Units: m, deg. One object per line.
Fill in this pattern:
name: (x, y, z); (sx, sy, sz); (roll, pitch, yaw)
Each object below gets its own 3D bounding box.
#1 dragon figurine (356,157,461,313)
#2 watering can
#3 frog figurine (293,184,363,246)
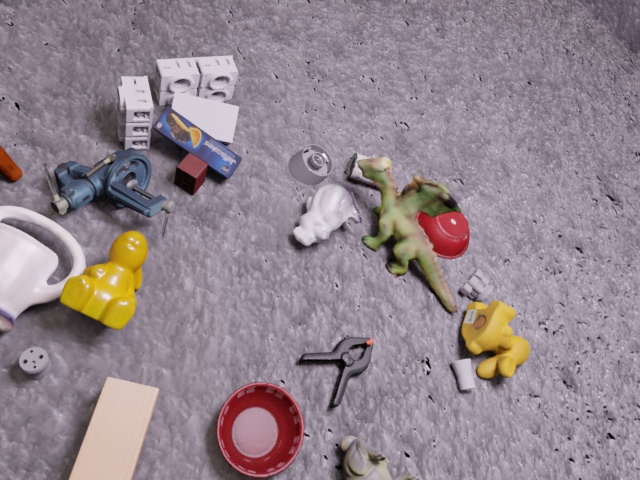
dragon figurine: (0.228, -0.033, 1.192); (0.413, 0.237, 0.124); (46, 52, 10)
watering can: (-0.605, 0.024, 0.912); (0.347, 0.102, 0.229); (27, 56, -8)
frog figurine: (0.004, -0.060, 1.194); (0.160, 0.120, 0.140); (-20, 38, -20)
